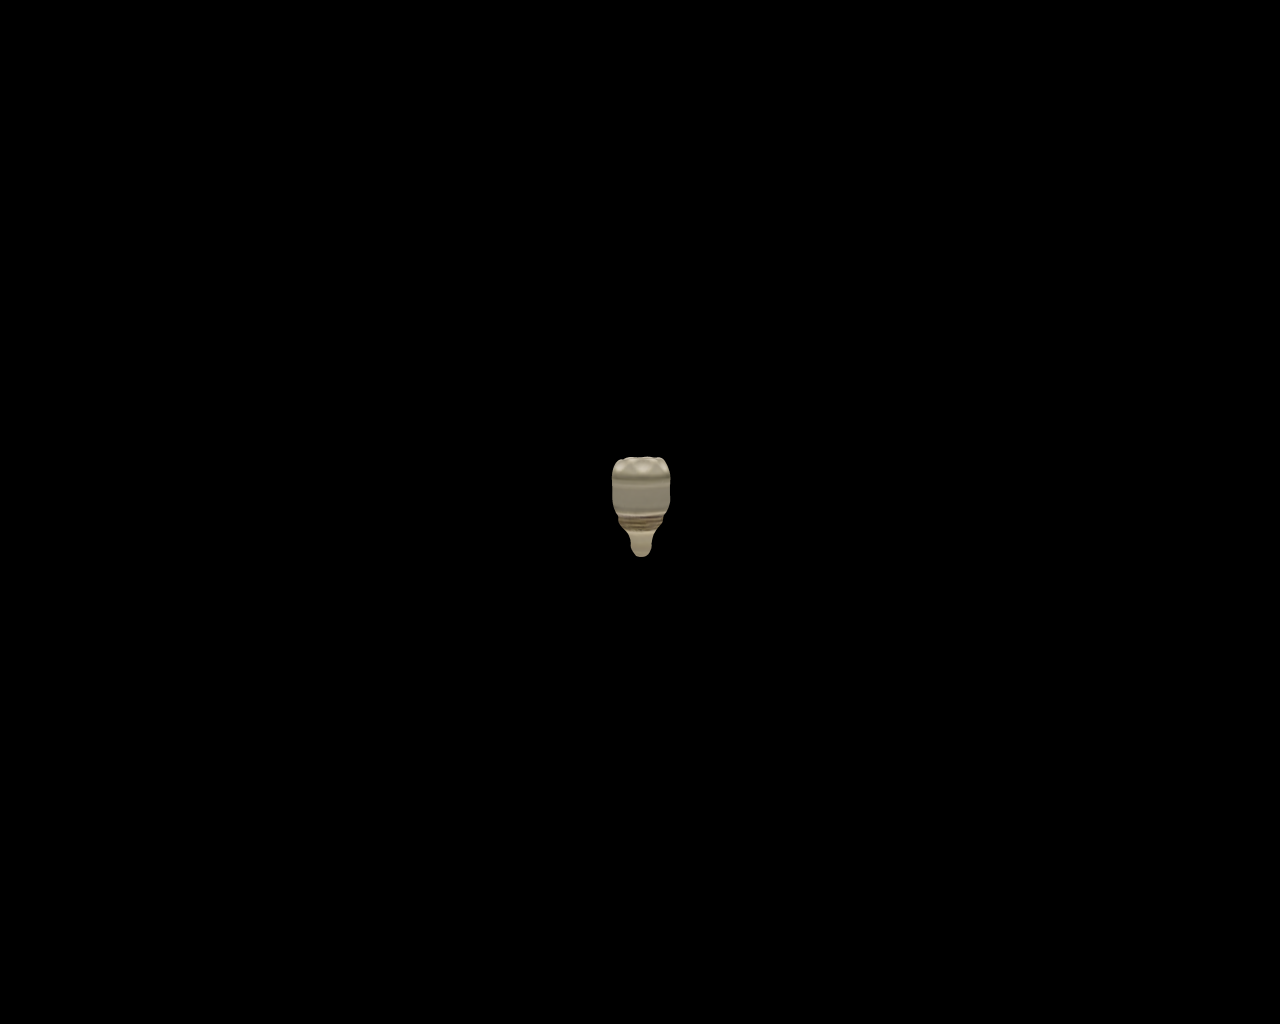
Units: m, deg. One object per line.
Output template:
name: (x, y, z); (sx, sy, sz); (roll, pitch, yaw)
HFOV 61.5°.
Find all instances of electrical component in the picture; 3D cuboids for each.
electrical component: (0.001, -0.003, 0.650); (0.035, 0.061, 0.035); (0, 7, 0)
